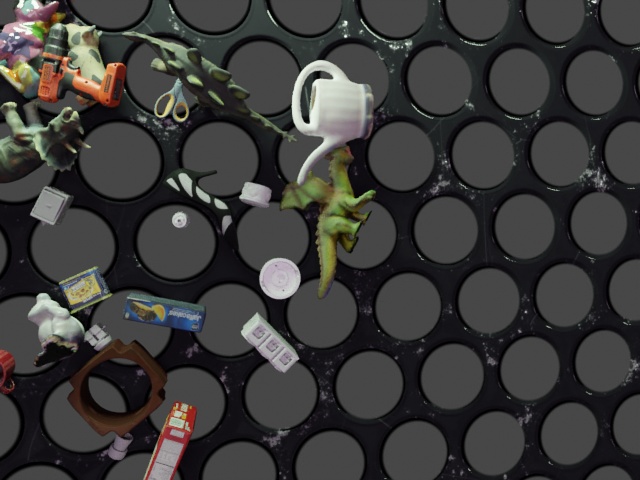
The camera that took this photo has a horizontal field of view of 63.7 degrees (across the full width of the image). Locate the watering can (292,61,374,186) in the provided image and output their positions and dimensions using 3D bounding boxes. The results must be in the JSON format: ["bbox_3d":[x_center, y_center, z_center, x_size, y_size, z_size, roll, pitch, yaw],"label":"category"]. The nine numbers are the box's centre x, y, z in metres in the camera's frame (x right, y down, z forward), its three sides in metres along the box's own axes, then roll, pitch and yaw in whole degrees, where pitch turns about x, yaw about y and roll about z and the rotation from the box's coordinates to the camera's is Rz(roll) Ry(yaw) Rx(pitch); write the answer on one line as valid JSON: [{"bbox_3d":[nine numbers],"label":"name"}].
[{"bbox_3d":[0.036,-0.308,1.375,0.224,0.103,0.350,3,82,-11],"label":"watering can"}]

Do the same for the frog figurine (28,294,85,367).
[{"bbox_3d":[-0.649,0.211,1.269,0.123,0.163,0.134,-4,136,-27],"label":"frog figurine"}]

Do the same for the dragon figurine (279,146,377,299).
[{"bbox_3d":[0.004,-0.071,1.404,0.243,0.121,0.412,28,84,6],"label":"dragon figurine"}]
